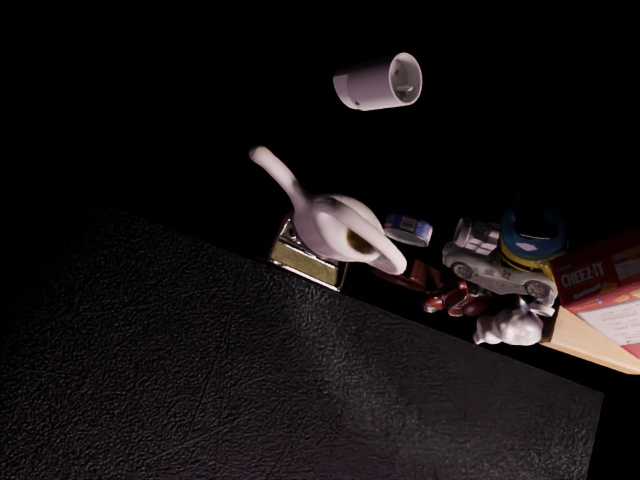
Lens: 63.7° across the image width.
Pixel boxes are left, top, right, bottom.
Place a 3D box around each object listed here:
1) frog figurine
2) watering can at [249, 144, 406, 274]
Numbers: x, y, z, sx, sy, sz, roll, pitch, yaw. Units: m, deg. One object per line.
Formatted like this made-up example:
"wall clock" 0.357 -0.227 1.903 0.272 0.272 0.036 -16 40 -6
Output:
"frog figurine" 0.439 0.211 1.215 0.124 0.158 0.137 54 -162 20
"watering can" 0.003 -0.046 0.922 0.345 0.105 0.223 37 167 -14
